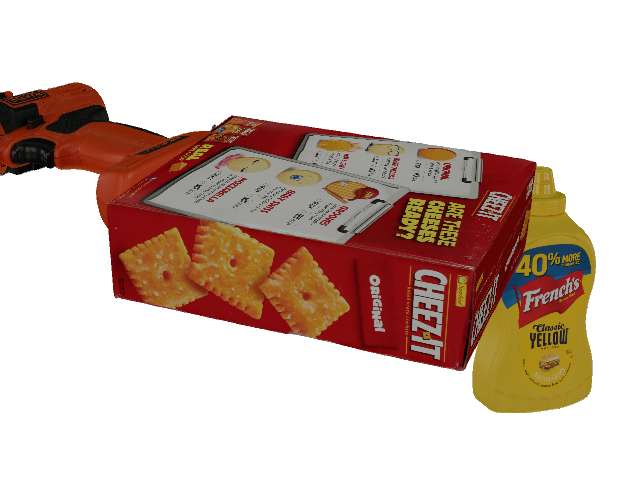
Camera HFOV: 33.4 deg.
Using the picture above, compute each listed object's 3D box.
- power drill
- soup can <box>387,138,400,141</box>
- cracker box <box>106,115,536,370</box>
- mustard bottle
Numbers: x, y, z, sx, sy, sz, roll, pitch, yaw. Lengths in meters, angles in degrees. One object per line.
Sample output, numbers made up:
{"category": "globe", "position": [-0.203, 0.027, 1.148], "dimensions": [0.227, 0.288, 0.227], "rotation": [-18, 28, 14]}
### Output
{"category": "power drill", "position": [-0.173, -0.055, 0.714], "dimensions": [0.188, 0.057, 0.184], "rotation": [20, 32, 31]}
{"category": "soup can", "position": [0.073, -0.061, 1.258], "dimensions": [0.068, 0.102, 0.068], "rotation": [3, 27, -2]}
{"category": "cracker box", "position": [0.006, -0.006, 0.642], "dimensions": [0.214, 0.072, 0.164], "rotation": [11, 28, 19]}
{"category": "mustard bottle", "position": [0.170, 0.037, 0.843], "dimensions": [0.096, 0.192, 0.058], "rotation": [-5, 15, -15]}
